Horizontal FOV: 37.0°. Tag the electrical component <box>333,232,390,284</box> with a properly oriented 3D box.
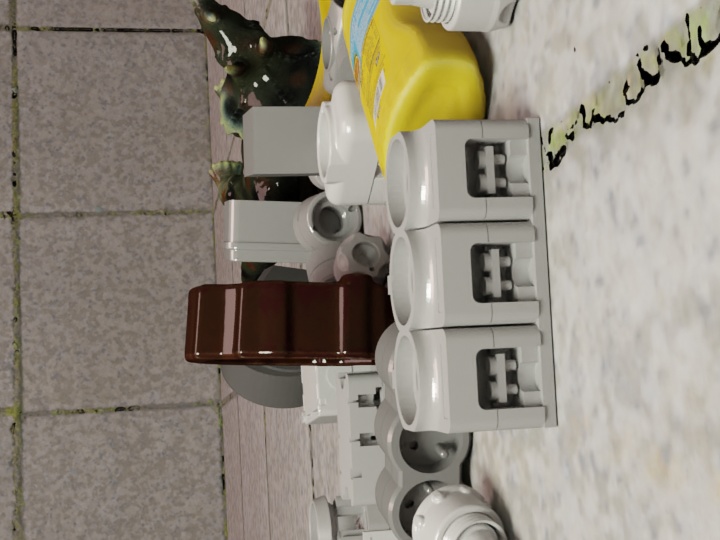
[{"bbox_3d":[0.000,0.000,0.850,0.062,0.043,0.043,110,155,-65],"label":"electrical component"}]

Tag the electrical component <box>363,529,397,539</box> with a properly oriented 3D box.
[{"bbox_3d":[0.022,0.227,0.778,0.064,0.042,0.081,146,122,-78],"label":"electrical component"}]

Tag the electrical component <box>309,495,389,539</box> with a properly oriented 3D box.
[{"bbox_3d":[-0.011,0.217,0.903,0.078,0.057,0.058,108,157,-60],"label":"electrical component"}]

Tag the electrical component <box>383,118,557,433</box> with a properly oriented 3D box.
[{"bbox_3d":[0.051,0.005,0.551,0.089,0.062,0.150,158,110,-78],"label":"electrical component"}]

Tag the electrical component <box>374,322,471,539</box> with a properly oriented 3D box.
[{"bbox_3d":[0.035,0.096,0.671,0.074,0.052,0.138,-145,54,-76],"label":"electrical component"}]

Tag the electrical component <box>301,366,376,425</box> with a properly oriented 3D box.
[{"bbox_3d":[-0.016,0.094,0.895,0.096,0.061,0.061,129,137,-73],"label":"electrical component"}]

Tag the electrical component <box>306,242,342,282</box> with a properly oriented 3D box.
[{"bbox_3d":[-0.026,0.027,0.958,0.073,0.052,0.138,-104,16,-45],"label":"electrical component"}]

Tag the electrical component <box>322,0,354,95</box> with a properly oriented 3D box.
[{"bbox_3d":[-0.002,-0.165,0.830,0.079,0.044,0.077,-105,17,-47],"label":"electrical component"}]

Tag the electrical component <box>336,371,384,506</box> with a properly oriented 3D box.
[{"bbox_3d":[0.016,0.116,0.754,0.050,0.056,0.089,159,109,-78],"label":"electrical component"}]

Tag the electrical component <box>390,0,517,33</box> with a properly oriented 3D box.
[{"bbox_3d":[0.047,-0.144,0.551,0.043,0.062,0.043,178,90,-79],"label":"electrical component"}]

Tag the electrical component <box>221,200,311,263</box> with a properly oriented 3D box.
[{"bbox_3d":[-0.075,-0.036,1.037,0.078,0.113,0.057,-172,83,-78],"label":"electrical component"}]

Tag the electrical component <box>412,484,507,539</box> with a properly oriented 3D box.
[{"bbox_3d":[0.059,0.147,0.583,0.062,0.048,0.048,-156,64,-70],"label":"electrical component"}]

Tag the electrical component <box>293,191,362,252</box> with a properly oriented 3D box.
[{"bbox_3d":[-0.028,-0.043,0.955,0.047,0.055,0.055,161,107,-74],"label":"electrical component"}]

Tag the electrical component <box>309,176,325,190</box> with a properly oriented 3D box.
[{"bbox_3d":[-0.028,-0.093,0.982,0.078,0.040,0.040,-164,73,-78],"label":"electrical component"}]

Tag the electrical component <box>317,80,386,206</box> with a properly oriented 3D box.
[{"bbox_3d":[0.002,-0.092,0.786,0.095,0.059,0.053,104,160,-54],"label":"electrical component"}]
